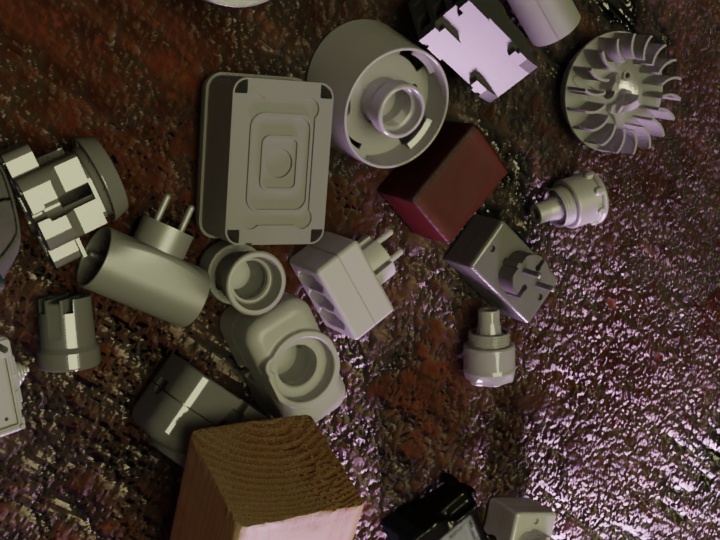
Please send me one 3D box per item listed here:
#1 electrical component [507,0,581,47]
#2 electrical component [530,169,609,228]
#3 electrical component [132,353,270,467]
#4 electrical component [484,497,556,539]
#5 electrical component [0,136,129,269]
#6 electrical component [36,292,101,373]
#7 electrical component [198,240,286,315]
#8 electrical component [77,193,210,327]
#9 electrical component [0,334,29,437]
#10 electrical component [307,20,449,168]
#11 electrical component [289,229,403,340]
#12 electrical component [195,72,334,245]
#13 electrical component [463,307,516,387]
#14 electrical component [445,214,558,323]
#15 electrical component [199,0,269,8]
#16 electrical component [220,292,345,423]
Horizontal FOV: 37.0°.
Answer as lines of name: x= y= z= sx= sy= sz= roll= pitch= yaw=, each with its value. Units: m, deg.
electrical component: x=0.134 y=-0.219 z=0.836 sx=0.043 sy=0.043 sz=0.081 roll=-46 pitch=120 yaw=-14
electrical component: x=0.172 y=-0.055 z=0.898 sx=0.062 sy=0.048 sz=0.048 roll=-18 pitch=110 yaw=-20
electrical component: x=-0.109 y=0.110 z=0.756 sx=0.095 sy=0.054 sz=0.059 roll=40 pitch=80 yaw=-32
electrical component: x=0.146 y=0.241 z=0.929 sx=0.047 sy=0.077 sz=0.065 roll=8 pitch=97 yaw=-33
electrical component: x=-0.182 y=-0.049 z=0.673 sx=0.057 sy=0.058 sz=0.078 roll=-29 pitch=114 yaw=-20
electrical component: x=-0.191 y=0.040 z=0.699 sx=0.040 sy=0.040 sz=0.046 roll=-7 pitch=99 yaw=-30
electrical component: x=-0.083 y=0.004 z=0.746 sx=0.045 sy=0.055 sz=0.045 roll=-8 pitch=105 yaw=-30
electrical component: x=-0.136 y=-0.011 z=0.717 sx=0.077 sy=0.043 sz=0.079 roll=26 pitch=87 yaw=-33
electrical component: x=-0.253 y=0.073 z=0.659 sx=0.096 sy=0.061 sz=0.061 roll=-17 pitch=109 yaw=-36
electrical component: x=0.014 y=-0.126 z=0.785 sx=0.099 sy=0.064 sz=0.099 roll=-17 pitch=123 yaw=-27
electrical component: x=0.000 y=0.000 z=0.801 sx=0.077 sy=0.047 sz=0.065 roll=-38 pitch=118 yaw=-19
electrical component: x=-0.067 y=-0.076 z=0.737 sx=0.078 sy=0.057 sz=0.113 roll=-2 pitch=102 yaw=-31
electrical component: x=0.106 y=0.062 z=0.883 sx=0.043 sy=0.043 sz=0.062 roll=-9 pitch=105 yaw=-30
electrical component: x=0.126 y=0.003 z=0.862 sx=0.083 sy=0.076 sz=0.047 roll=42 pitch=78 yaw=-31
electrical component: x=-0.092 y=-0.222 z=0.686 sx=0.108 sy=0.060 sz=0.108 roll=-8 pitch=105 yaw=-30
electrical component: x=-0.053 y=0.064 z=0.776 sx=0.054 sy=0.059 sz=0.095 roll=-33 pitch=116 yaw=-21
